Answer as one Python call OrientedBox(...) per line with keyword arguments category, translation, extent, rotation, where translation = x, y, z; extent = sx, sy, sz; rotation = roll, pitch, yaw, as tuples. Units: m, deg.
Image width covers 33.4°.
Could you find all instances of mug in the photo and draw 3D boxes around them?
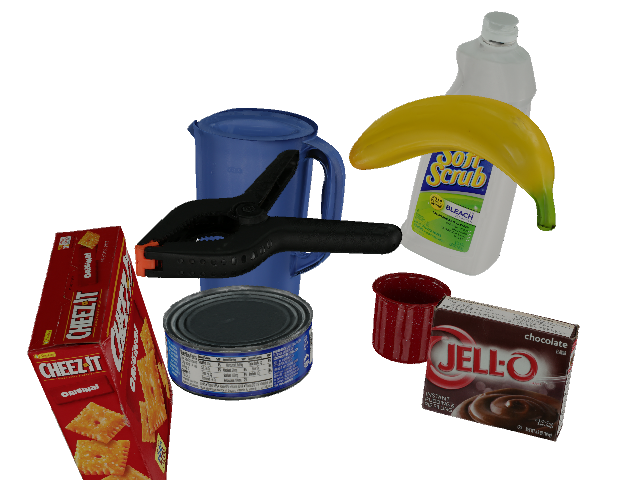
OrientedBox(category="mug", translation=(0.117, 0.094, 1.271), extent=(0.117, 0.081, 0.093), rotation=(0, 22, -8))

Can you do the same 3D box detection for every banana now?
OrientedBox(category="banana", translation=(0.086, -0.064, 0.700), extent=(0.037, 0.069, 0.198), rotation=(26, -1, -37))

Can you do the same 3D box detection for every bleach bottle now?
OrientedBox(category="bleach bottle", translation=(0.138, -0.092, 0.987), extent=(0.103, 0.251, 0.068), rotation=(26, 41, 26))

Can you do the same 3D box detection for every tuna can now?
OrientedBox(category="tuna can", translation=(-0.046, 0.058, 0.613), extent=(0.086, 0.034, 0.086), rotation=(-1, 21, 0))

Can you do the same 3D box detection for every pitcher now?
OrientedBox(category="pitcher", translation=(-0.065, -0.015, 1.164), extent=(0.144, 0.243, 0.149), rotation=(-4, 22, -18))

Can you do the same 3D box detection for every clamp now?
OrientedBox(category="clamp", translation=(-0.060, -0.017, 0.886), extent=(0.209, 0.036, 0.165), rotation=(-14, 36, -24))

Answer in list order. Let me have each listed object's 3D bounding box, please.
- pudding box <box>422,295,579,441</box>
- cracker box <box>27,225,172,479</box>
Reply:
OrientedBox(category="pudding box", translation=(0.142, 0.100, 0.847), extent=(0.114, 0.090, 0.039), rotation=(11, 21, 16))
OrientedBox(category="cracker box", translation=(-0.193, 0.119, 0.983), extent=(0.072, 0.214, 0.164), rotation=(-8, 38, 2))
